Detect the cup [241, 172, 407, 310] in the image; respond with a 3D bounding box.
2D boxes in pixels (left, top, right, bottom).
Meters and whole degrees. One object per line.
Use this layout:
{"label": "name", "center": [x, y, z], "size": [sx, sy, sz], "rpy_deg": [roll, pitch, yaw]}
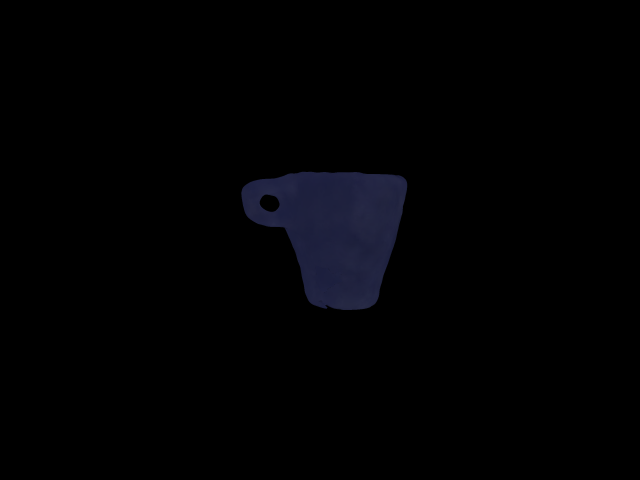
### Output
{"label": "cup", "center": [0.004, 0.001, 0.400], "size": [0.118, 0.095, 0.091], "rpy_deg": [-1, 4, -23]}
